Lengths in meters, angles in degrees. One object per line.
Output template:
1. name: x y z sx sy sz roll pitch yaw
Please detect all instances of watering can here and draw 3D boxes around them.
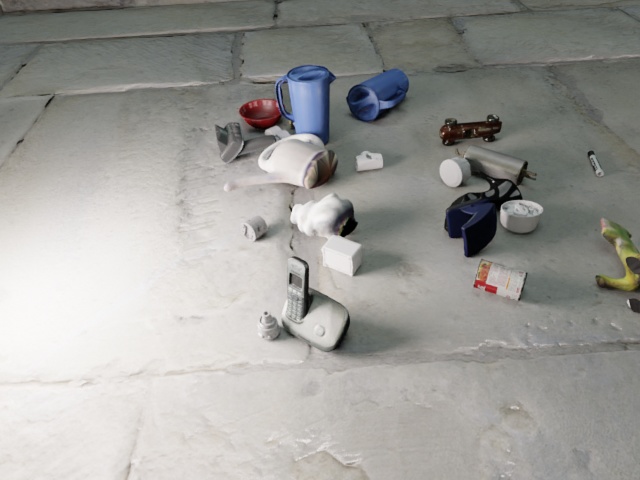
1. watering can: -0.093 -0.207 1.493 0.226 0.101 0.354 23 50 28

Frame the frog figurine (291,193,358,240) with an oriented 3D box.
1. frog figurine: 0.004 -0.066 1.312 0.160 0.120 0.139 31 69 19

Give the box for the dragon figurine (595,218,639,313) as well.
1. dragon figurine: 0.771 0.083 1.106 0.245 0.119 0.417 -19 45 -30
